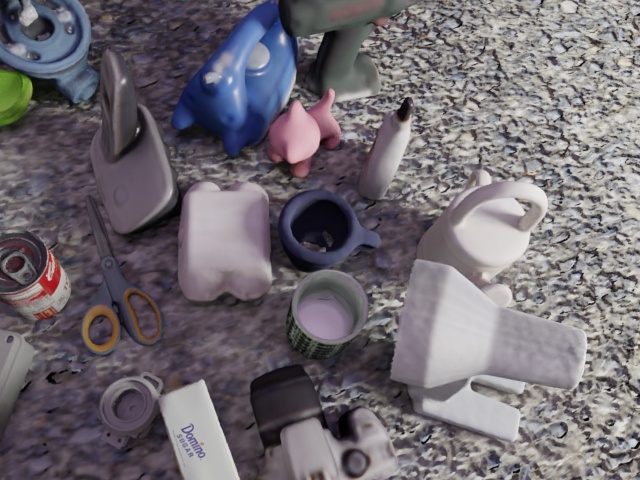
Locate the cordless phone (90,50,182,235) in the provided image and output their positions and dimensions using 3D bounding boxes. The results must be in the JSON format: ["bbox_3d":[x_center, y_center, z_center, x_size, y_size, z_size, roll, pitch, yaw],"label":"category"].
[{"bbox_3d":[-0.211,-0.102,0.632,0.094,0.185,0.147,-21,72,-17],"label":"cordless phone"}]

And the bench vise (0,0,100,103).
[{"bbox_3d":[-0.367,-0.272,0.658,0.207,0.219,0.121,20,65,-1],"label":"bench vise"}]

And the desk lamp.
[{"bbox_3d":[0.155,0.117,0.586,0.203,0.213,0.118,18,65,-1],"label":"desk lamp"}]

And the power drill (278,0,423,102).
[{"bbox_3d":[0.056,-0.275,0.740,0.230,0.208,0.075,-14,70,-15],"label":"power drill"}]

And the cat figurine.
[{"bbox_3d":[-0.020,-0.139,0.718,0.067,0.117,0.128,36,66,7],"label":"cat figurine"}]

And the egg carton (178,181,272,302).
[{"bbox_3d":[-0.111,0.000,0.669,0.107,0.069,0.150,-1,67,-10],"label":"egg carton"}]

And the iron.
[{"bbox_3d":[-0.087,-0.242,0.738,0.118,0.141,0.258,26,65,2],"label":"iron"}]

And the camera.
[{"bbox_3d":[-0.008,0.195,0.586,0.143,0.101,0.136,-15,70,-16],"label":"camera"}]

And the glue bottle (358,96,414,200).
[{"bbox_3d":[0.085,-0.119,0.697,0.037,0.173,0.078,14,65,-3],"label":"glue bottle"}]

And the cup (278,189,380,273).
[{"bbox_3d":[0.006,0.002,0.675,0.118,0.095,0.092,11,65,-5],"label":"cup"}]

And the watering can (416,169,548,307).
[{"bbox_3d":[0.189,-0.004,0.655,0.101,0.194,0.173,-13,70,-15],"label":"watering can"}]
